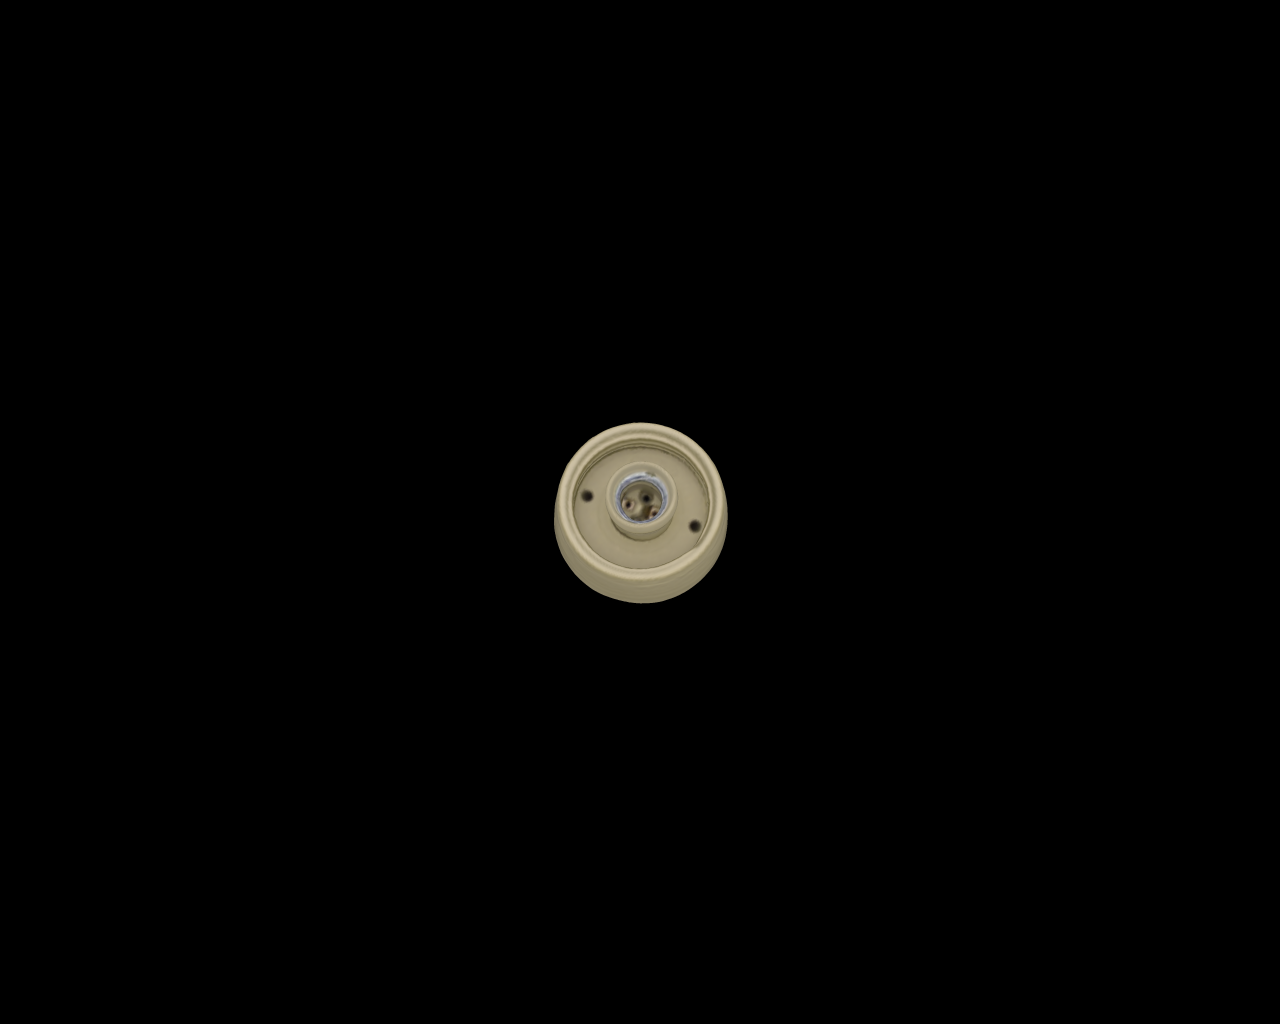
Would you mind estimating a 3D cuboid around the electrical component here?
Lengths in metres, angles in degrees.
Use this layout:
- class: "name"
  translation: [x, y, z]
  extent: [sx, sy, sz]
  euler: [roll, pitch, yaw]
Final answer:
- class: "electrical component"
  translation: [0.001, -0.003, 0.650]
  extent: [0.108, 0.108, 0.060]
  euler: [0, -16, 0]
